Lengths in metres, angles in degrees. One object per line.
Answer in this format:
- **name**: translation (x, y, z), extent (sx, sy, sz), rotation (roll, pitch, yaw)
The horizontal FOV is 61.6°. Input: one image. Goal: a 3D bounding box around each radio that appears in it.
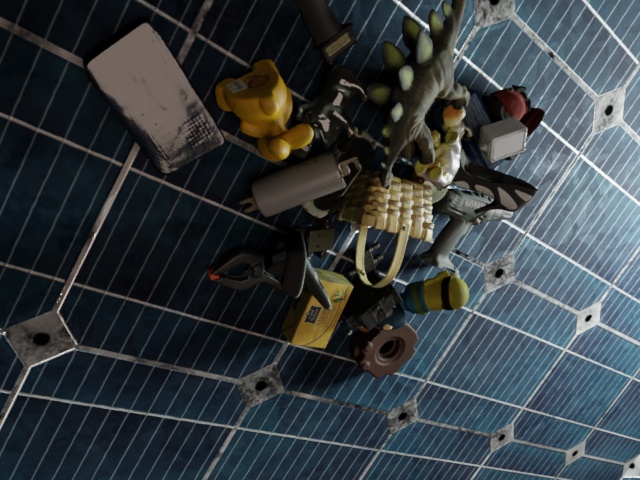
- **radio**: translation (-0.269, -0.227, 0.881), extent (0.131, 0.073, 0.229), rotation (-34, 124, -6)

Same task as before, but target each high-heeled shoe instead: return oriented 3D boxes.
- **high-heeled shoe**: translation (0.360, -0.159, 1.166), extent (0.145, 0.086, 0.248), rotation (-25, 110, 29)

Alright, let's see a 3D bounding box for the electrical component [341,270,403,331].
- **electrical component**: translation (0.106, 0.140, 1.233), extent (0.134, 0.115, 0.058), rotation (-37, 124, -7)

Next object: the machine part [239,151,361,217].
- **machine part**: translation (-0.041, -0.106, 1.023), extent (0.243, 0.079, 0.079), rotation (-20, 125, 9)

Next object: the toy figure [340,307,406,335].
- **toy figure**: translation (0.124, 0.189, 1.282), extent (0.154, 0.064, 0.057), rotation (-3, 96, -6)

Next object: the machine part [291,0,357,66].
- **machine part**: translation (0.008, -0.387, 0.958), extent (0.084, 0.039, 0.138), rotation (-38, 128, 6)

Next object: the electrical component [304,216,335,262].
- **electrical component**: translation (-0.003, -0.005, 1.144), extent (0.078, 0.045, 0.102), rotation (-12, 121, -25)

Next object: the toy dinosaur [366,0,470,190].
- **toy dinosaur**: translation (0.201, -0.314, 1.022), extent (0.198, 0.105, 0.471), rotation (34, 76, -46)

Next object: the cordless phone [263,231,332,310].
- **cordless phone**: translation (-0.028, 0.084, 1.064), extent (0.089, 0.147, 0.184), rotation (-32, 111, 5)

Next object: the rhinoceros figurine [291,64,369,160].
- **rhinoceros figurine**: translation (0.011, -0.235, 1.015), extent (0.112, 0.073, 0.190), rotation (23, 103, -35)

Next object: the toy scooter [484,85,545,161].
- **toy scooter**: translation (0.446, -0.279, 1.210), extent (0.135, 0.075, 0.183), rotation (-39, 129, -3)

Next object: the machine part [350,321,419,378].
- **machine part**: translation (0.167, 0.269, 1.367), extent (0.179, 0.056, 0.179), rotation (-12, 120, -22)

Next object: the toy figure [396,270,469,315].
- **toy figure**: translation (0.266, 0.136, 1.288), extent (0.180, 0.089, 0.082), rotation (-17, 154, 21)

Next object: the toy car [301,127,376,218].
- **toy car**: translation (0.037, -0.136, 1.092), extent (0.073, 0.056, 0.201), rotation (32, 97, -28)

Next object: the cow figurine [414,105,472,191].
- **cow figurine**: translation (0.266, -0.188, 1.106), extent (0.098, 0.068, 0.167), rotation (25, 89, -50)

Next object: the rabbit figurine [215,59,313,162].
- **rabbit figurine**: translation (-0.083, -0.208, 0.952), extent (0.122, 0.163, 0.173), rotation (-37, 144, -20)

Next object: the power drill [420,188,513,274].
- **power drill**: translation (0.346, -0.018, 1.293), extent (0.232, 0.086, 0.207), rotation (18, 109, -31)

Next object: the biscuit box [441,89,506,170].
- **biscuit box**: translation (0.343, -0.239, 1.188), extent (0.063, 0.059, 0.202), rotation (-43, 125, -2)

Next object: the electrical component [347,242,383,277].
- **electrical component**: translation (0.101, 0.046, 1.238), extent (0.094, 0.021, 0.063), rotation (-29, 124, -9)

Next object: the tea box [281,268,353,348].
- **tea box**: translation (-0.008, 0.153, 1.211), extent (0.098, 0.068, 0.169), rotation (12, 110, -32)
